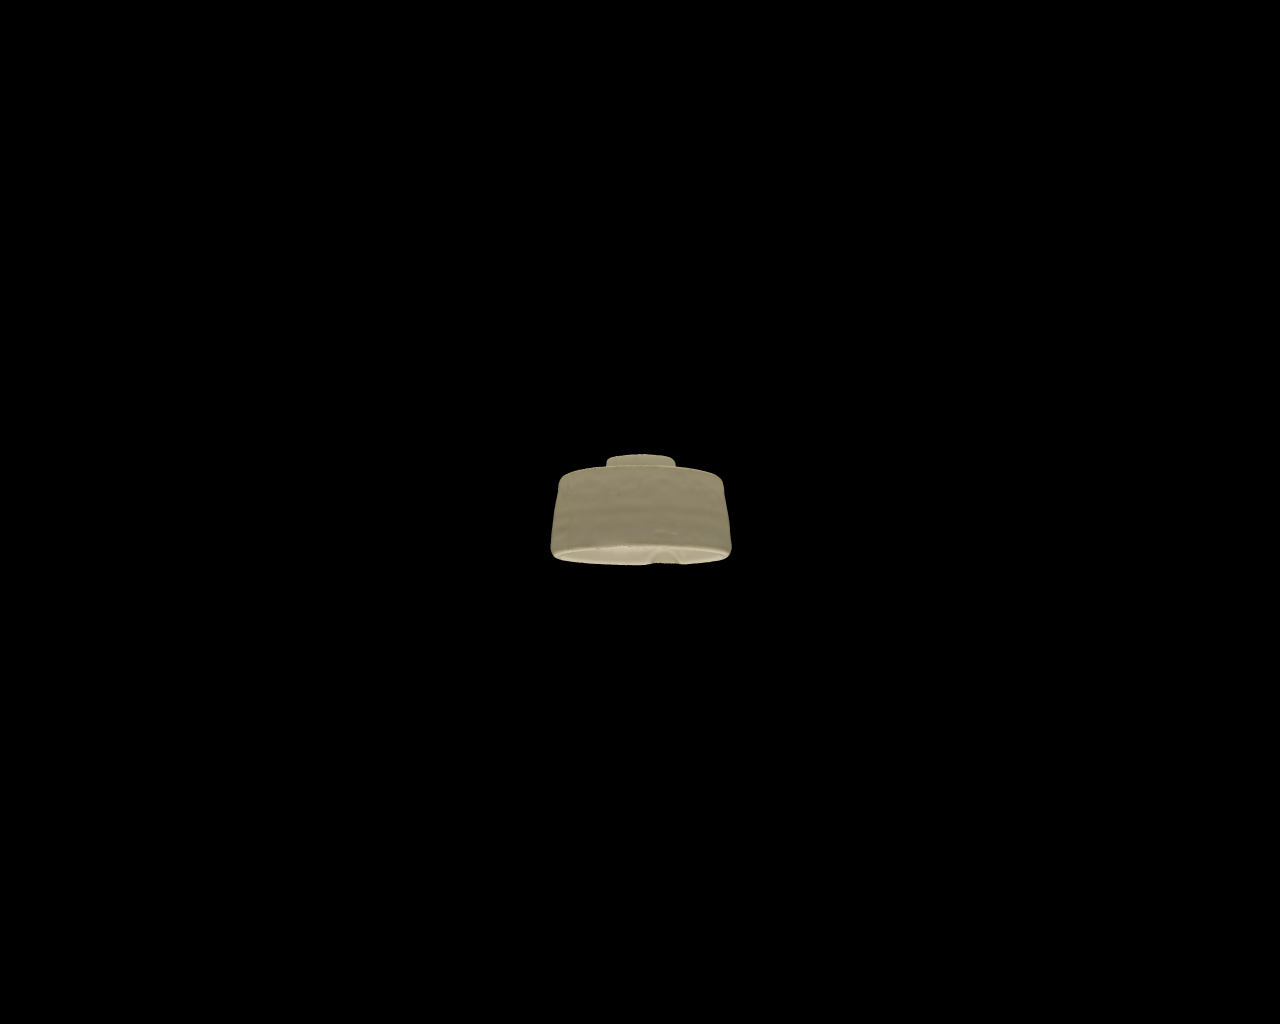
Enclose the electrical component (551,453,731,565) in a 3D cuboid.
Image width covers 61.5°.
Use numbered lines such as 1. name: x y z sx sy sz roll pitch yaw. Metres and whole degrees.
1. electrical component: 0.001 -0.003 0.650 0.108 0.060 0.108 0 -8 0
